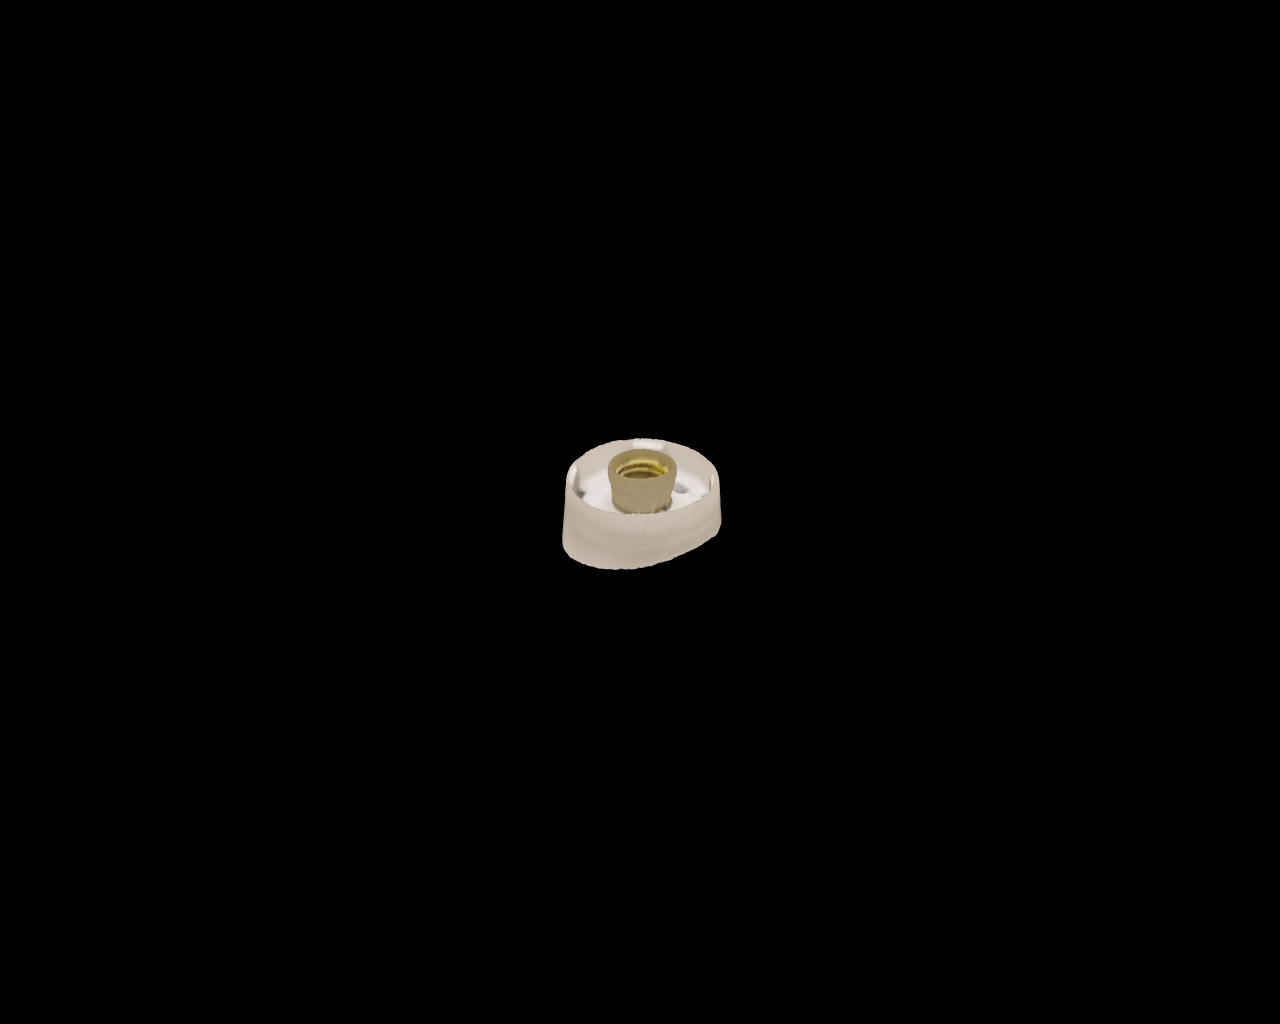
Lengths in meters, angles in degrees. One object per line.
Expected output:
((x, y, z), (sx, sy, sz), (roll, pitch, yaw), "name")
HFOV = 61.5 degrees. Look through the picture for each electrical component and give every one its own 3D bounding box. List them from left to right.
((0.001, -0.003, 0.650), (0.099, 0.064, 0.099), (0, 33, 0), "electrical component")
